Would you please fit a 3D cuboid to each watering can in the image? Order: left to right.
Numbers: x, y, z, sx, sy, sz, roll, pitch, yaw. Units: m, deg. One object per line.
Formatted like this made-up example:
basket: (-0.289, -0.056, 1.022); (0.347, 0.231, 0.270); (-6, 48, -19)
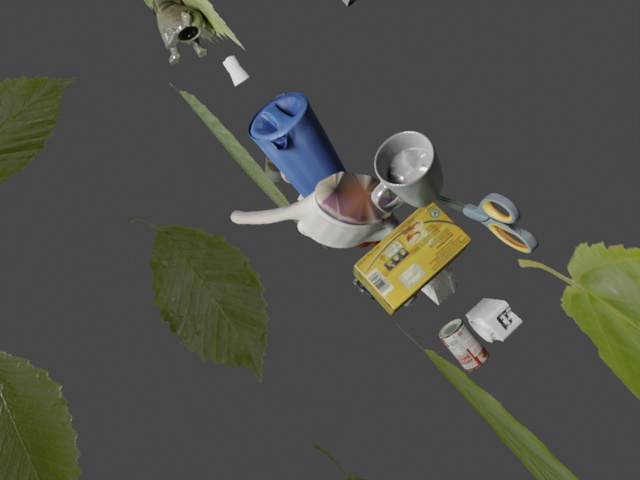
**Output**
watering can: (0.003, -0.052, 1.024); (0.220, 0.347, 0.106); (122, 153, -64)

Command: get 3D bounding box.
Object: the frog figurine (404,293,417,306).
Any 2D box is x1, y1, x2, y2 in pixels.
frog figurine: (0.185, 0.129, 1.337); (0.138, 0.125, 0.156); (23, 147, 28)
